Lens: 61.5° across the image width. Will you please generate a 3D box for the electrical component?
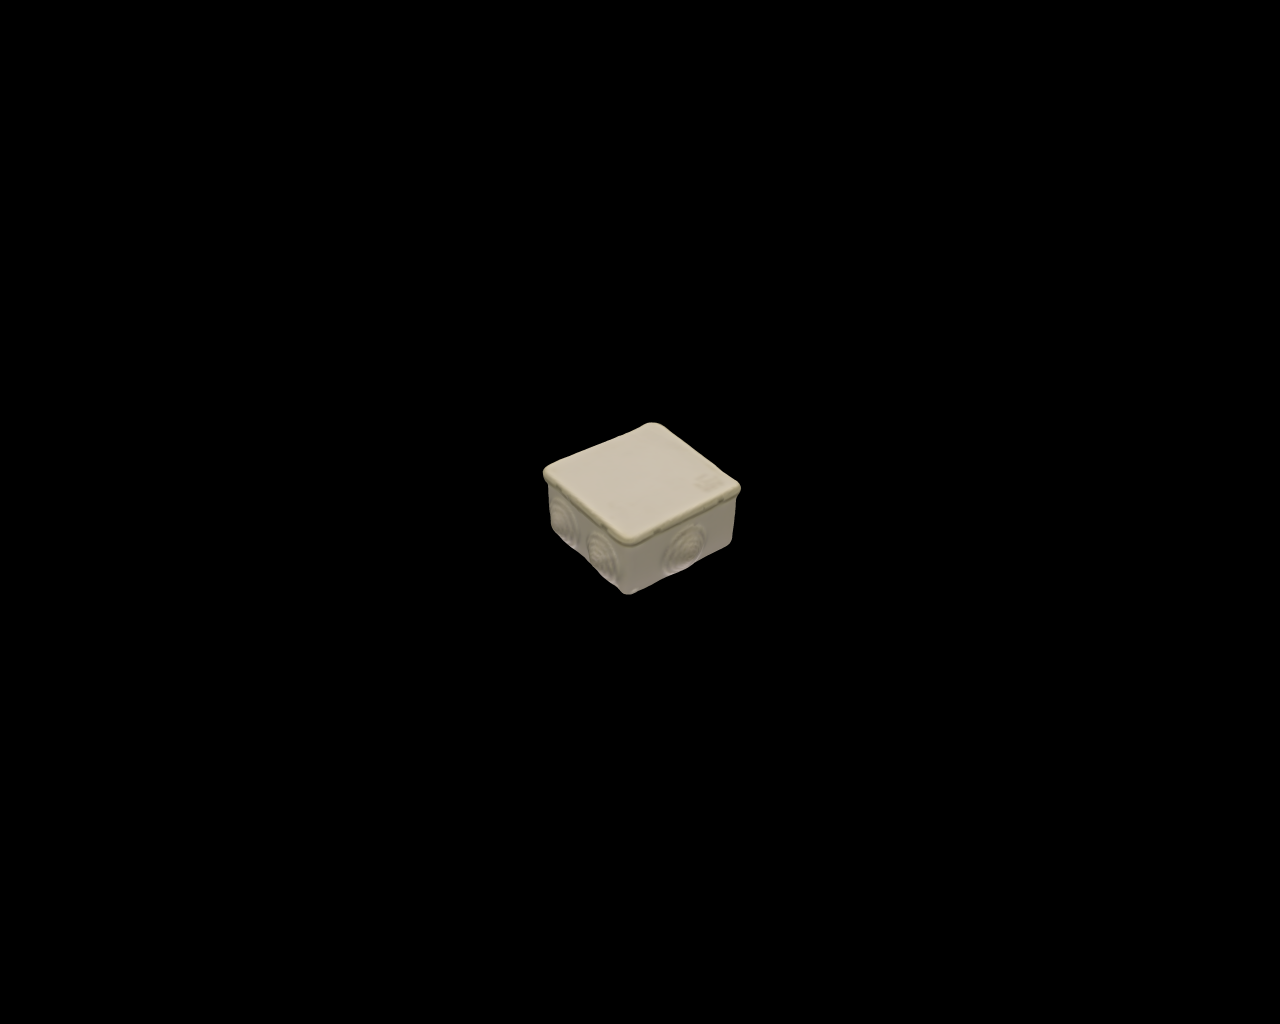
[{"bbox_3d":[0.001,-0.003,0.650,0.100,0.048,0.100,-25,45,-28],"label":"electrical component"}]
